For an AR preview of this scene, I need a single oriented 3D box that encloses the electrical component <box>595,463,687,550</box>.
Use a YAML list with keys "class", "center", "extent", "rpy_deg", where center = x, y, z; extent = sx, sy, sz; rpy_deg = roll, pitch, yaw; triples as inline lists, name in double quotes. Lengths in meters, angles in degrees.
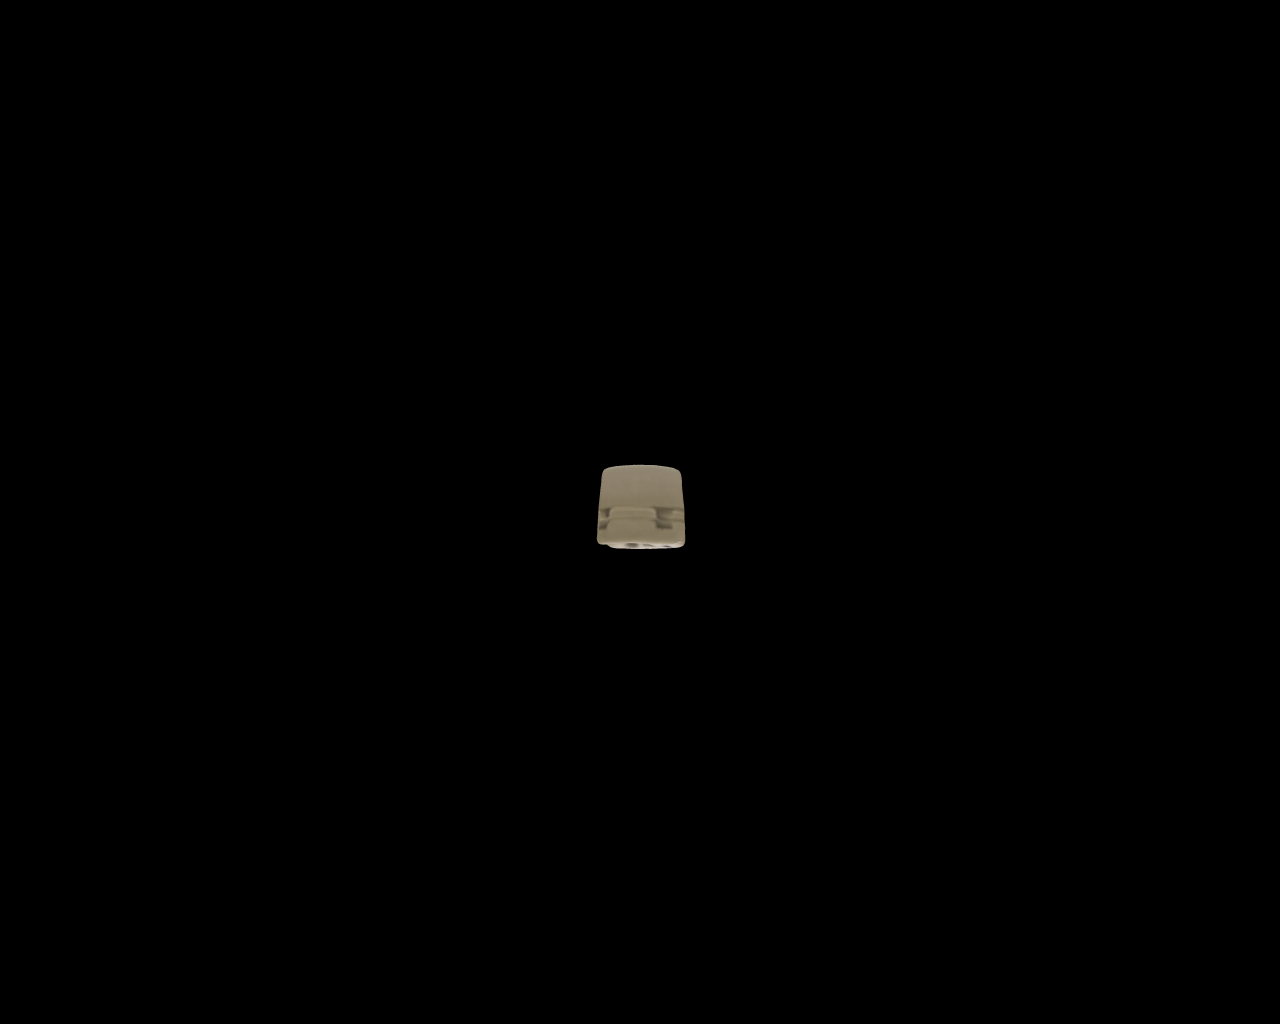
- class: "electrical component"
  center: [0.001, -0.003, 0.650]
  extent: [0.055, 0.047, 0.055]
  rpy_deg: [0, -6, 0]
